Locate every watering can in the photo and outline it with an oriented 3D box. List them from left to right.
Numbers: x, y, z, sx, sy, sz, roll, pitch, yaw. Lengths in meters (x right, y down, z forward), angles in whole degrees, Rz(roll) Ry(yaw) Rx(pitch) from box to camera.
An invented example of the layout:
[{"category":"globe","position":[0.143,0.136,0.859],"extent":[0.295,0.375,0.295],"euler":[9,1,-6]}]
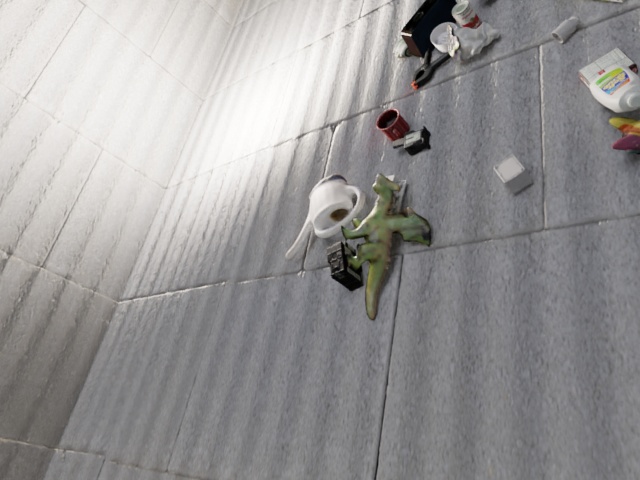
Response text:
[{"category":"watering can","position":[0.005,-0.088,1.756],"extent":[0.344,0.102,0.230],"euler":[-33,41,22]}]

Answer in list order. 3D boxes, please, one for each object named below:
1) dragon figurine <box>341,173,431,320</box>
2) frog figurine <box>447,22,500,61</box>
[{"category":"dragon figurine","position":[0.202,0.004,1.488],"extent":[0.241,0.121,0.416],"euler":[-20,70,21]},{"category":"frog figurine","position":[0.520,-0.676,1.747],"extent":[0.159,0.120,0.140],"euler":[-7,37,-3]}]
